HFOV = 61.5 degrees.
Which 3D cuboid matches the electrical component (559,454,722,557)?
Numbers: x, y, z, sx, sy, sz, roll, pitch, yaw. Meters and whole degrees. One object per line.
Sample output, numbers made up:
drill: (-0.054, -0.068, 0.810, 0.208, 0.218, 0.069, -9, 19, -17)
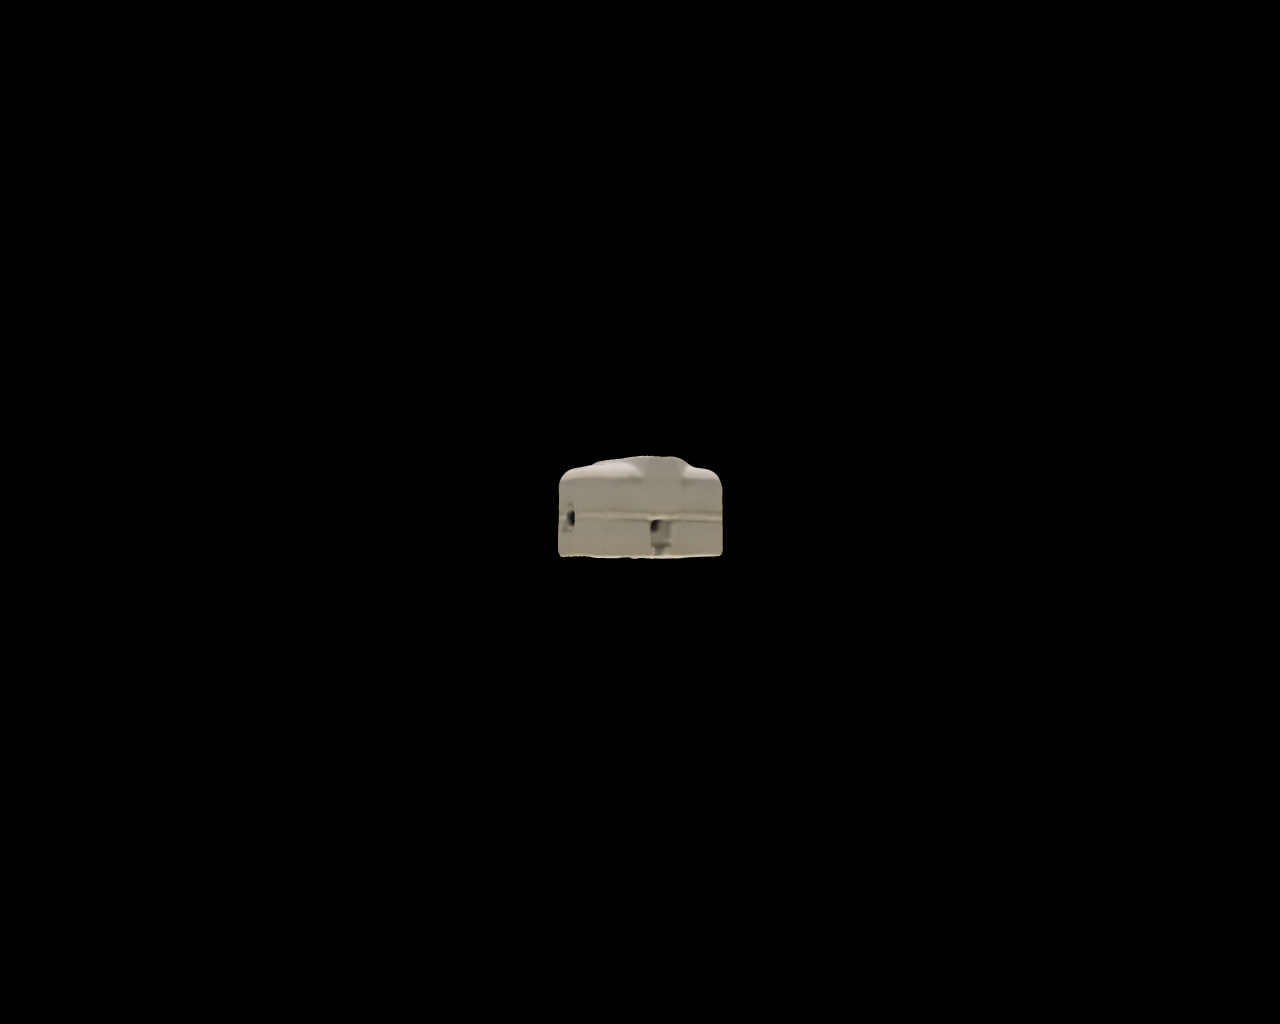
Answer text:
electrical component: (0.001, -0.003, 0.650, 0.095, 0.059, 0.053, 2, -4, -27)
